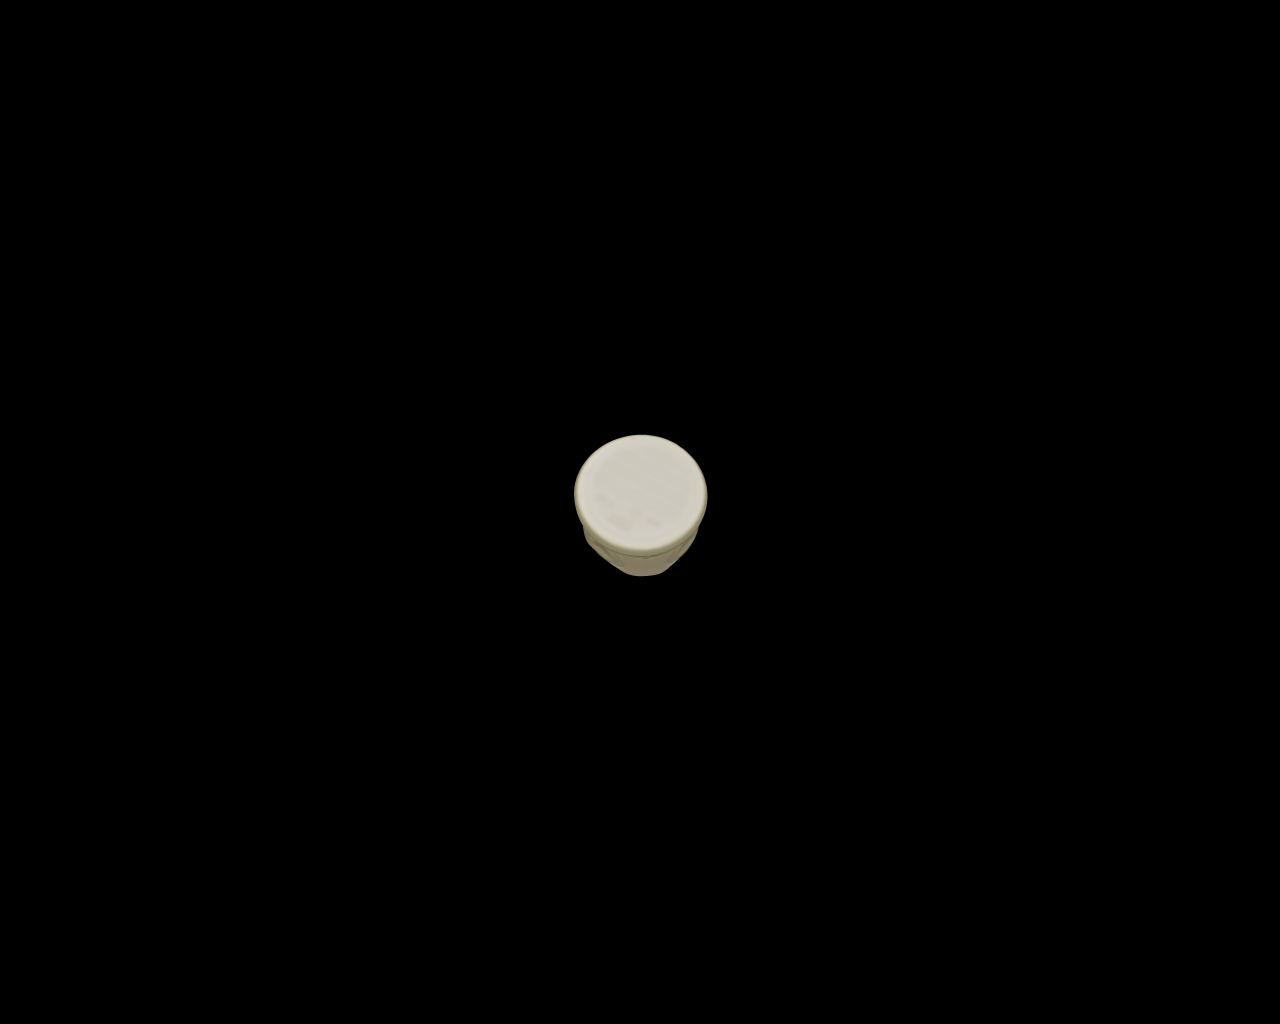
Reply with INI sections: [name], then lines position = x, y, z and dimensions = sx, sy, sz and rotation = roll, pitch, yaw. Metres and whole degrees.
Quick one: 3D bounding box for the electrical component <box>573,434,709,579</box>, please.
[electrical component]
position = 0.001, -0.003, 0.650
dimensions = 0.080, 0.080, 0.051
rotation = 0, -25, 0
